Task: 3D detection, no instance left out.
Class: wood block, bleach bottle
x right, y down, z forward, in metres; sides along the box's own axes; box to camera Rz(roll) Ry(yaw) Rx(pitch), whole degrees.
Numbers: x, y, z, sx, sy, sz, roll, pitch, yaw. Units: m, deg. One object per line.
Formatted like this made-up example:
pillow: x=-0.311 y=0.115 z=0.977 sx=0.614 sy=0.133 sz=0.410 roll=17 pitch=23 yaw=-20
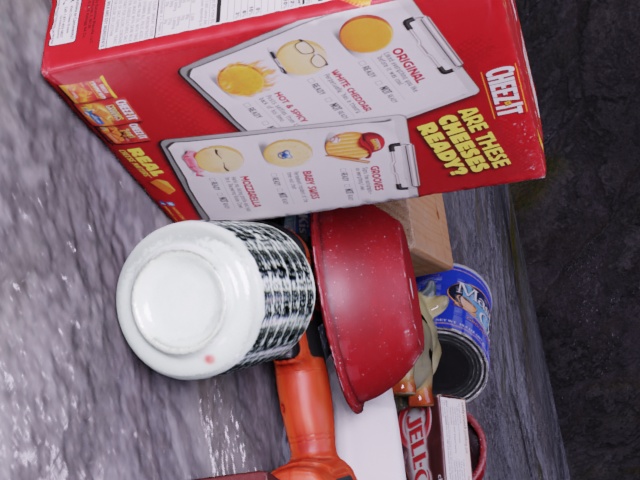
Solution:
wood block: x=0.058 y=-0.017 z=0.980 sx=0.206 sy=0.090 sz=0.091 roll=22 pitch=59 yaw=-72
bleach bottle: x=0.031 y=0.169 z=0.785 sx=0.103 sy=0.068 sz=0.251 roll=107 pitch=-15 yaw=-54

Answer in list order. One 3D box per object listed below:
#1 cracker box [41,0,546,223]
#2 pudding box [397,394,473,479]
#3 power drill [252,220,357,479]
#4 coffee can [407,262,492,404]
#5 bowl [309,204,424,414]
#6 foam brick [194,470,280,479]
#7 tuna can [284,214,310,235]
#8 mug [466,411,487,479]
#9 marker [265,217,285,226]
cracker box: x=-0.005 y=-0.083 z=0.543 sx=0.164 sy=0.214 sz=0.072 roll=56 pitch=29 yaw=-57
pudding box: x=0.102 y=0.211 z=1.004 sx=0.039 sy=0.090 sz=0.113 roll=9 pitch=64 yaw=-28
power drill: x=-0.019 y=0.084 z=0.685 sx=0.184 sy=0.057 sz=0.187 roll=33 pitch=49 yaw=-73
coffee can: x=0.135 y=0.102 z=1.165 sx=0.140 sy=0.103 sz=0.103 roll=-71 pitch=148 yaw=-61
bowl: x=0.037 y=0.037 z=0.739 sx=0.162 sy=0.055 sz=0.162 roll=-10 pitch=90 yaw=-82
foam brick: x=-0.039 y=0.162 z=0.583 sx=0.078 sy=0.051 sz=0.053 roll=53 pitch=31 yaw=-60
tuna can: x=-0.006 y=0.001 z=0.840 sx=0.086 sy=0.034 sz=0.086 roll=-9 pitch=90 yaw=-75
mug: x=0.121 y=0.231 z=1.090 sx=0.117 sy=0.093 sz=0.081 roll=-62 pitch=159 yaw=-13
marker: x=-0.028 y=-0.042 z=0.811 sx=0.121 sy=0.020 sz=0.020 roll=-76 pitch=153 yaw=-56
